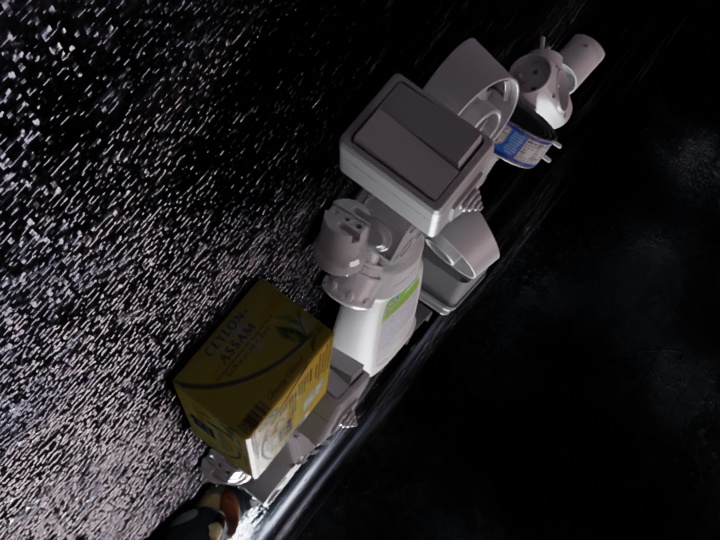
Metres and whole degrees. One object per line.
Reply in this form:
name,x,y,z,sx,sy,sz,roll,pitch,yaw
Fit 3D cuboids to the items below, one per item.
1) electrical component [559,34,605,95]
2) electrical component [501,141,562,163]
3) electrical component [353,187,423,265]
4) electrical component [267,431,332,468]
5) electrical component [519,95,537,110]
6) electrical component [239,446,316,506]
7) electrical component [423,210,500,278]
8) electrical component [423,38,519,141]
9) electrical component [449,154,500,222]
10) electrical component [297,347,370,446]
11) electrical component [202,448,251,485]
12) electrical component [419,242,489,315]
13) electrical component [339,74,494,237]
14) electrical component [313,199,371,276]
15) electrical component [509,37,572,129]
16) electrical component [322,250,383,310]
electrical component,0.249,-0.241,1.237,0.081,0.043,0.043,-47,169,-33
electrical component,0.175,-0.144,1.132,0.065,0.077,0.047,-53,171,-2
electrical component,0.026,-0.048,0.842,0.080,0.051,0.080,-51,170,-12
electrical component,-0.068,0.146,1.019,0.079,0.063,0.121,-13,180,15
electrical component,0.128,-0.132,1.038,0.076,0.047,0.066,-52,171,0
electrical component,-0.090,0.187,1.108,0.095,0.059,0.053,-50,170,-15
electrical component,0.102,-0.042,1.104,0.064,0.099,0.099,-46,170,-7
electrical component,0.073,-0.124,0.823,0.099,0.064,0.099,-38,157,-20
electrical component,0.083,-0.088,0.979,0.099,0.048,0.100,-58,168,26
electrical component,-0.038,0.100,0.934,0.062,0.096,0.061,-39,161,-55
electrical component,-0.122,0.180,0.996,0.040,0.040,0.046,-53,164,2
electrical component,0.109,-0.005,1.316,0.113,0.078,0.057,-41,162,-51
electrical component,0.041,-0.070,0.689,0.061,0.096,0.061,-51,170,-13
electrical component,-0.012,-0.024,0.783,0.040,0.040,0.046,-47,163,-33
electrical component,0.180,-0.190,1.057,0.077,0.044,0.079,39,54,-57
electrical component,0.000,0.000,0.916,0.062,0.048,0.048,-62,169,11
